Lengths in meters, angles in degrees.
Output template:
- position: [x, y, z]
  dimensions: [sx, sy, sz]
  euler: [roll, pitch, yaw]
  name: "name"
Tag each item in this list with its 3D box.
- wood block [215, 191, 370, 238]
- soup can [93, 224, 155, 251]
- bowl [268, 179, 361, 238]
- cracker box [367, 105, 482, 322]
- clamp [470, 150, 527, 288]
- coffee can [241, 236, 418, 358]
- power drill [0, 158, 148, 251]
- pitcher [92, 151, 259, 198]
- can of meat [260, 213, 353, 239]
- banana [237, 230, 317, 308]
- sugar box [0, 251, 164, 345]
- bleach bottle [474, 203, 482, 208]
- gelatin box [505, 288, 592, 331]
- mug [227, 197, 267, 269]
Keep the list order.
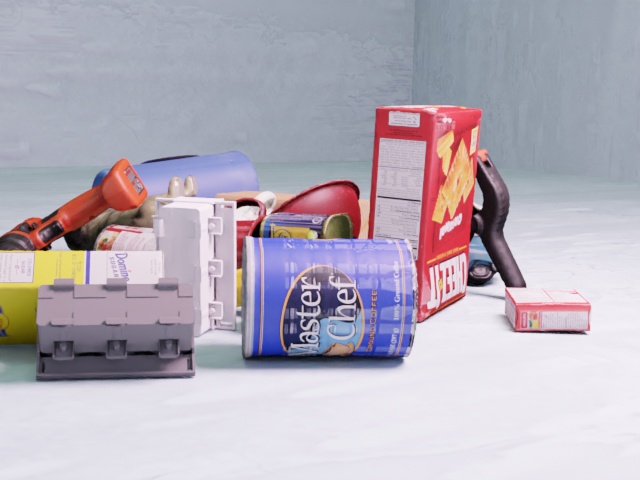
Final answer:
- position: [-0.032, -0.013, 1.419]
  dimensions: [0.206, 0.090, 0.090]
  euler: [5, 8, 29]
  name: "wood block"
- position: [-0.198, 0.020, 1.216]
  dimensions: [0.102, 0.068, 0.068]
  euler: [6, 9, 28]
  name: "soup can"
- position: [-0.008, 0.002, 1.257]
  dimensions: [0.162, 0.055, 0.162]
  euler: [-28, -23, -13]
  name: "bowl"
- position: [0.112, -0.033, 1.124]
  dimensions: [0.072, 0.214, 0.164]
  euler: [7, 9, 24]
  name: "cracker box"
- position: [0.172, -0.015, 1.218]
  dimensions: [0.120, 0.171, 0.039]
  euler: [-4, 6, 36]
  name: "clamp"
- position: [0.005, 0.049, 0.906]
  dimensions: [0.140, 0.103, 0.103]
  euler: [1, 8, -6]
  name: "coffee can"
- position: [-0.303, -0.022, 1.271]
  dimensions: [0.188, 0.057, 0.184]
  euler: [-29, 14, 6]
  name: "power drill"
- position: [-0.230, -0.070, 1.657]
  dimensions: [0.242, 0.145, 0.149]
  euler: [-7, -5, -34]
  name: "pitcher"
- position: [-0.015, 0.022, 1.120]
  dimensions: [0.084, 0.102, 0.057]
  euler: [4, 9, 31]
  name: "can of meat"
- position: [-0.080, 0.038, 1.068]
  dimensions: [0.198, 0.069, 0.037]
  euler: [-21, 44, 15]
  name: "banana"
- position: [-0.222, 0.051, 0.909]
  dimensions: [0.176, 0.048, 0.093]
  euler: [2, -36, -8]
  name: "sugar box"
- position: [0.209, -0.006, 1.496]
  dimensions: [0.102, 0.068, 0.251]
  euler: [20, 11, -7]
  name: "bleach bottle"
- position: [0.225, 0.070, 1.066]
  dimensions: [0.073, 0.030, 0.089]
  euler: [0, 7, 2]
  name: "gelatin box"
- position: [-0.091, 0.008, 1.173]
  dimensions: [0.082, 0.117, 0.093]
  euler: [-1, -19, 26]
  name: "mug"
